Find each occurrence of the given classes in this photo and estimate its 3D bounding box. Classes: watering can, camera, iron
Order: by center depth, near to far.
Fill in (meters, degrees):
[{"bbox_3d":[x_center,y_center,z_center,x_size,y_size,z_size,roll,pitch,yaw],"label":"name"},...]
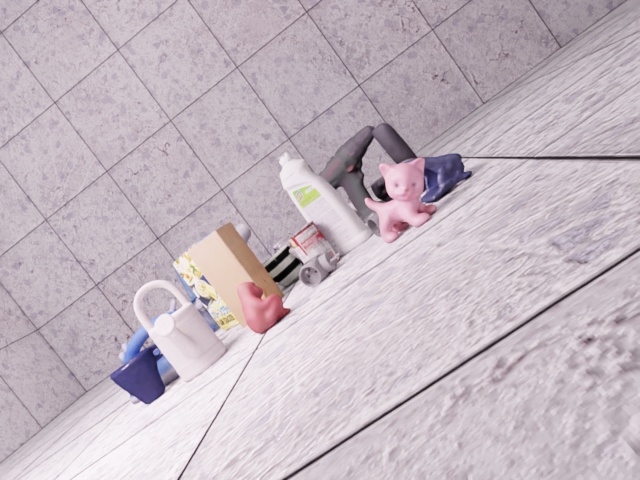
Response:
[{"bbox_3d":[-0.270,0.161,1.079,0.101,0.194,0.172,-39,5,-29],"label":"watering can"},{"bbox_3d":[-0.365,0.248,1.271,0.258,0.141,0.119,-35,4,13],"label":"iron"},{"bbox_3d":[-0.102,0.051,1.635,0.137,0.101,0.143,-36,4,-1],"label":"camera"}]

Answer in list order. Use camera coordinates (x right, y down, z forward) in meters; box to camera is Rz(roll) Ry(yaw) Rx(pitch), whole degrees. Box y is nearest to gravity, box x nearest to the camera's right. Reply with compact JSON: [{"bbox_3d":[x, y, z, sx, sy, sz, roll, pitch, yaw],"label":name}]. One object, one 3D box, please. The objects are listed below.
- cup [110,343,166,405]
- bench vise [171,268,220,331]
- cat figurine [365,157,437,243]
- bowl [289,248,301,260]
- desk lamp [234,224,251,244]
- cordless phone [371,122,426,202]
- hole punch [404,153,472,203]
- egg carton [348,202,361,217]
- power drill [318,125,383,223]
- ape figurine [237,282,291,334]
[{"bbox_3d":[-0.346,0.273,1.153,0.118,0.095,0.091,-39,5,-30],"label":"cup"},{"bbox_3d":[-0.336,0.150,1.629,0.122,0.220,0.207,-38,4,-24],"label":"bench vise"},{"bbox_3d":[0.129,-0.075,0.943,0.127,0.118,0.067,-33,5,38],"label":"cat figurine"},{"bbox_3d":[0.012,0.005,1.360,0.167,0.075,0.167,-36,4,3],"label":"bowl"},{"bbox_3d":[-0.224,0.064,1.721,0.117,0.213,0.204,-33,5,40],"label":"desk lamp"},{"bbox_3d":[0.167,-0.177,1.349,0.147,0.185,0.094,-33,5,38],"label":"cordless phone"},{"bbox_3d":[0.214,-0.131,1.071,0.101,0.091,0.108,-37,4,-3],"label":"hole punch"},{"bbox_3d":[0.056,-0.045,1.621,0.150,0.069,0.107,-34,5,34],"label":"egg carton"},{"bbox_3d":[0.106,-0.160,1.523,0.229,0.208,0.076,-35,4,22],"label":"power drill"},{"bbox_3d":[-0.109,0.112,1.006,0.076,0.092,0.077,-38,4,-28],"label":"ape figurine"}]
